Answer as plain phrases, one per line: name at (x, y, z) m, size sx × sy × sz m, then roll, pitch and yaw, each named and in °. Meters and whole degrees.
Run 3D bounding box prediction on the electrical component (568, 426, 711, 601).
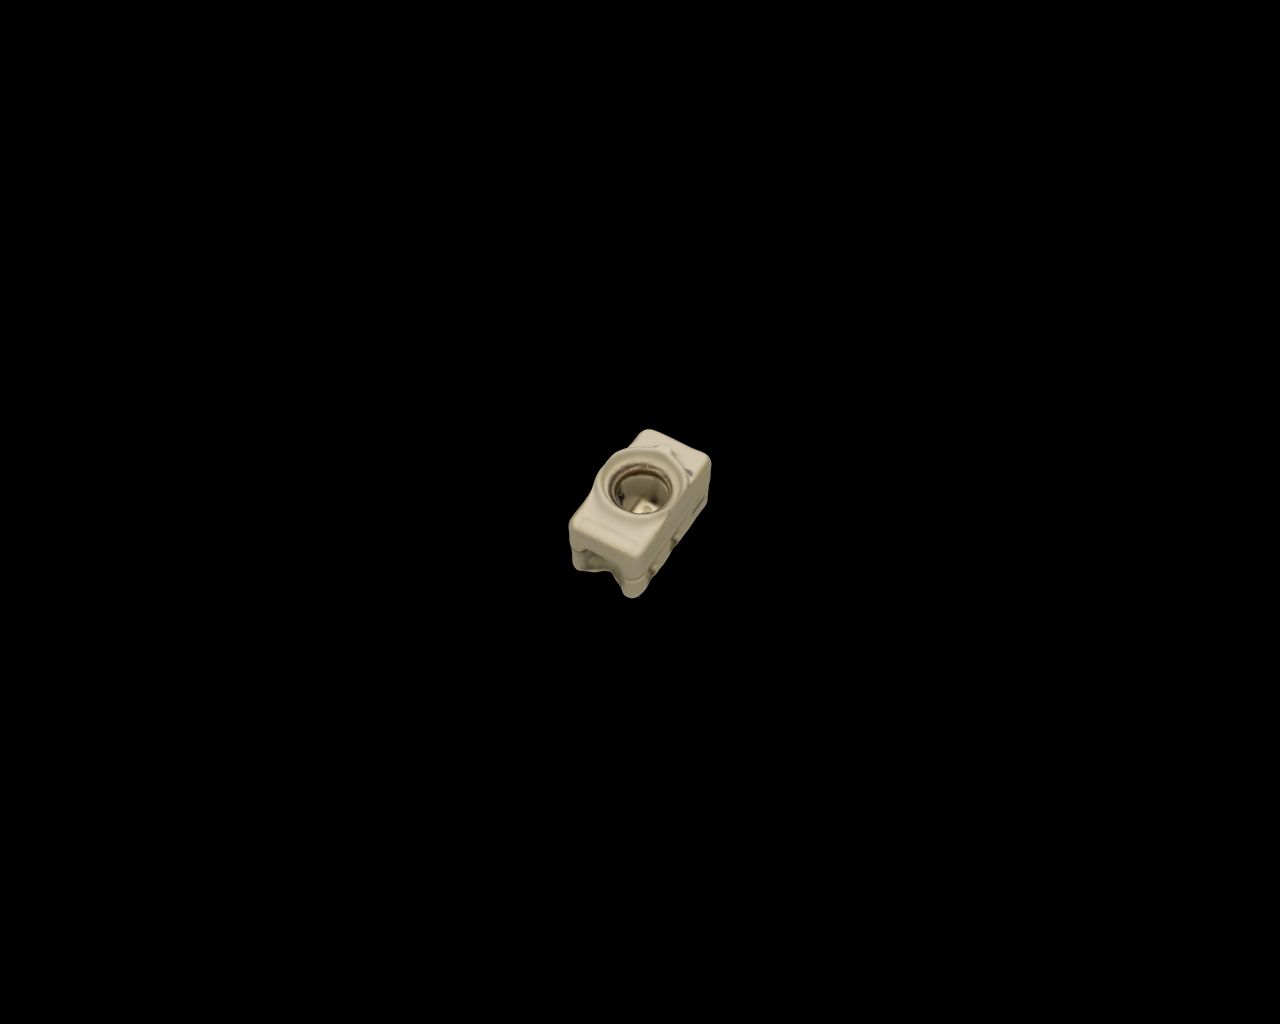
electrical component at (0.001, -0.003, 0.650) m, size 0.050 × 0.090 × 0.055 m, roll 27°, pitch -32°, yaw 18°
